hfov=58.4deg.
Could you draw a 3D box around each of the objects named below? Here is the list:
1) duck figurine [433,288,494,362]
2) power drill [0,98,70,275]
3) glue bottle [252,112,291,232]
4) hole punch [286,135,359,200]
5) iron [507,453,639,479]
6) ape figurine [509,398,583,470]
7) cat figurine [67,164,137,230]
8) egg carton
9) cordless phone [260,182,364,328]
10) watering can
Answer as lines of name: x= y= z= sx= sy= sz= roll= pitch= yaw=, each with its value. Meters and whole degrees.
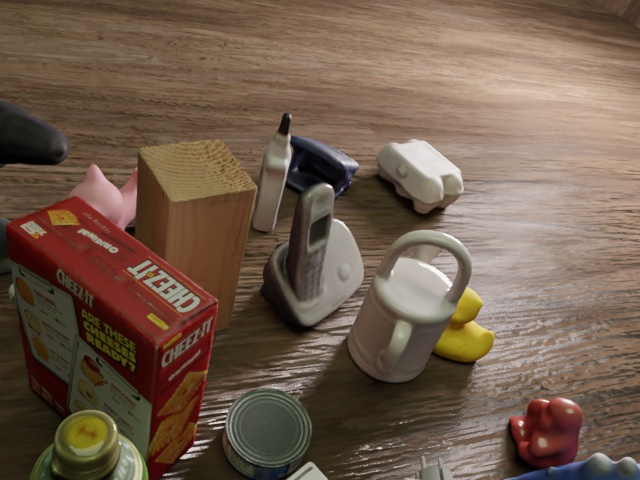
duck figurine: x=0.176 y=0.099 z=0.722 sx=0.104 sy=0.086 sz=0.078 roll=26 pitch=40 yaw=10
power drill: x=-0.360 y=-0.068 z=0.614 sx=0.229 sy=0.208 sz=0.076 roll=26 pitch=40 yaw=9
glue bottle: x=-0.062 y=-0.098 z=0.792 sx=0.037 sy=0.173 sz=0.078 roll=9 pitch=40 yaw=-10
hole punch: x=0.002 y=-0.127 z=0.916 sx=0.108 sy=0.091 sz=0.101 roll=29 pitch=40 yaw=14
iron: x=0.315 y=0.262 z=0.541 sx=0.258 sy=0.141 sz=0.119 roll=23 pitch=39 yaw=6
ape figurine: x=0.252 y=0.204 z=0.623 sx=0.076 sy=0.092 sz=0.078 roll=39 pitch=43 yaw=24
cat figurine: x=-0.257 y=-0.043 z=0.696 sx=0.067 sy=0.118 sz=0.128 roll=26 pitch=40 yaw=10
egg carton: x=0.168 y=-0.113 z=0.980 sx=0.107 sy=0.069 sz=0.150 roll=-16 pitch=50 yaw=-35
cordless phone: x=0.006 y=0.002 z=0.691 sx=0.094 sy=0.185 sz=0.148 roll=34 pitch=42 yaw=19
watering can: x=0.103 y=0.060 z=0.654 sx=0.101 sy=0.194 sz=0.172 roll=8 pitch=40 yaw=-12
